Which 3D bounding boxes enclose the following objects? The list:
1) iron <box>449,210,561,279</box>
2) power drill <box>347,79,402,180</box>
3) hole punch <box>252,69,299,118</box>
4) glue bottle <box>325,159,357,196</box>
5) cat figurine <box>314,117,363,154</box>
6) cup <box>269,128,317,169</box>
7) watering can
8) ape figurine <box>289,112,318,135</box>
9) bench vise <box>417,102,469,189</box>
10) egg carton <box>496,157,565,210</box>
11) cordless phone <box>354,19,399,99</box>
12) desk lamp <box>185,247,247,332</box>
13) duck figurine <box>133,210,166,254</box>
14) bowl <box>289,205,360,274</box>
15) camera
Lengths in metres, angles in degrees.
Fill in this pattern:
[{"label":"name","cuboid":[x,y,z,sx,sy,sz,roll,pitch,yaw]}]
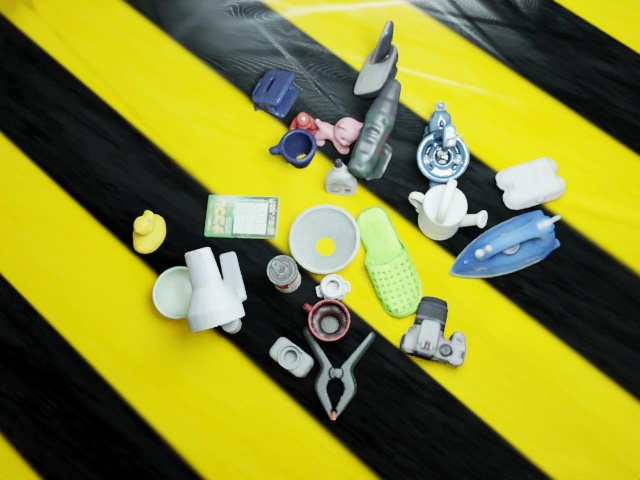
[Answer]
[{"label":"iron","cuboid":[0.418,0.012,1.293,0.258,0.141,0.118,-24,74,-3]},{"label":"power drill","cuboid":[0.130,-0.236,1.346,0.075,0.208,0.230,21,76,9]},{"label":"hole punch","cuboid":[-0.118,-0.382,1.464,0.101,0.091,0.109,25,77,10]},{"label":"glue bottle","cuboid":[0.047,-0.151,1.345,0.078,0.173,0.037,7,75,6]},{"label":"cat figurine","cuboid":[0.046,-0.269,1.408,0.127,0.118,0.067,19,76,9]},{"label":"cup","cuboid":[-0.063,-0.212,1.410,0.117,0.095,0.091,-9,74,1]},{"label":"watering can","cuboid":[0.289,-0.073,1.298,0.172,0.194,0.101,1,74,4]},{"label":"ape figurine","cuboid":[-0.042,-0.287,1.432,0.077,0.092,0.076,-5,74,2]},{"label":"bench vise","cuboid":[0.275,-0.233,1.331,0.121,0.220,0.207,-17,74,-1]},{"label":"egg carton","cuboid":[0.502,-0.133,1.367,0.150,0.069,0.107,-18,74,-2]},{"label":"cordless phone","cuboid":[0.142,-0.444,1.417,0.094,0.185,0.148,16,76,8]},{"label":"desk lamp","cuboid":[-0.236,0.109,1.267,0.118,0.213,0.203,-17,74,-1]},{"label":"duck figurine","cuboid":[-0.422,-0.023,1.382,0.077,0.086,0.104,17,76,8]},{"label":"bowl","cuboid":[0.012,0.005,1.354,0.167,0.075,0.167,-1,74,3]},{"label":"camera","cuboid":[0.259,0.199,1.270,0.143,0.101,0.137,13,75,7]}]
